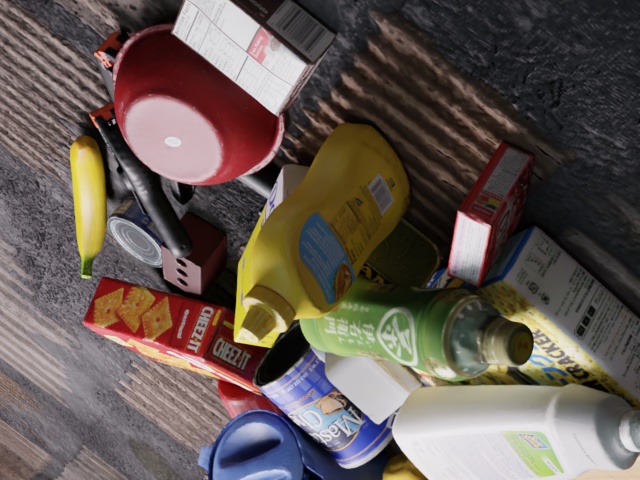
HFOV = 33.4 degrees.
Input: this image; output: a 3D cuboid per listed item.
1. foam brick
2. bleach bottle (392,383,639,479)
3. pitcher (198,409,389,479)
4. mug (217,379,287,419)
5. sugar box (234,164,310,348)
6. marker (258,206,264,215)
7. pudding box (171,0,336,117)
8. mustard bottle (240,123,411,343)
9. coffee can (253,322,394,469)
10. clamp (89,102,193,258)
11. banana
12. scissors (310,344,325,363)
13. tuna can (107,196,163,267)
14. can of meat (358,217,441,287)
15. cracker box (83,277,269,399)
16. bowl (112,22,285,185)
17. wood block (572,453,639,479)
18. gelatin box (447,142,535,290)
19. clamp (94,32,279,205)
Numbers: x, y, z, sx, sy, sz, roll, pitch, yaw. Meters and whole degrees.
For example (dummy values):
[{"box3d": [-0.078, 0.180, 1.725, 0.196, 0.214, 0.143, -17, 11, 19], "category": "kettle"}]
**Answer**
[{"box3d": [-0.137, 0.018, 1.166, 0.053, 0.051, 0.078, 29, 152, 12], "category": "foam brick"}, {"box3d": [0.175, 0.163, 0.880, 0.102, 0.068, 0.251, 46, 148, -21], "category": "bleach bottle"}, {"box3d": [-0.019, 0.282, 1.275, 0.242, 0.145, 0.149, 26, -153, -52], "category": "pitcher"}, {"box3d": [-0.067, 0.196, 1.330, 0.117, 0.093, 0.081, -1, 132, 30], "category": "mug"}, {"box3d": [-0.038, 0.018, 0.971, 0.048, 0.093, 0.176, 8, 146, -12], "category": "sugar box"}, {"box3d": [-0.007, 0.001, 1.027, 0.121, 0.020, 0.020, 31, 152, 11], "category": "marker"}, {"box3d": [-0.053, -0.158, 0.815, 0.113, 0.039, 0.090, 40, 153, -2], "category": "pudding box"}, {"box3d": [-0.002, 0.003, 0.838, 0.058, 0.191, 0.096, 11, 144, 39], "category": "mustard bottle"}, {"box3d": [0.011, 0.167, 1.171, 0.140, 0.102, 0.103, 45, 151, -16], "category": "coffee can"}, {"box3d": [-0.187, -0.068, 1.092, 0.120, 0.039, 0.171, 31, 148, 58], "category": "clamp"}, {"box3d": [-0.254, -0.050, 1.183, 0.070, 0.037, 0.198, -110, 20, -45], "category": "banana"}, {"box3d": [0.056, 0.131, 1.143, 0.201, 0.016, 0.096, 30, -154, -42], "category": "scissors"}, {"box3d": [-0.200, -0.008, 1.217, 0.086, 0.033, 0.086, 28, 151, 16], "category": "tuna can"}, {"box3d": [0.044, 0.013, 0.948, 0.102, 0.057, 0.084, 38, 155, -3], "category": "can of meat"}, {"box3d": [-0.149, 0.118, 1.261, 0.214, 0.072, 0.164, 11, 164, 40], "category": "cracker box"}, {"box3d": [-0.114, -0.101, 0.904, 0.162, 0.055, 0.162, 13, 136, 13], "category": "bowl"}, {"box3d": [0.257, 0.183, 0.927, 0.090, 0.090, 0.206, 43, 151, -14], "category": "wood block"}, {"box3d": [0.126, -0.016, 0.789, 0.030, 0.073, 0.089, 26, 150, 18], "category": "gelatin box"}, {"box3d": [-0.139, -0.103, 0.998, 0.165, 0.036, 0.210, -7, 133, 51], "category": "clamp"}]
